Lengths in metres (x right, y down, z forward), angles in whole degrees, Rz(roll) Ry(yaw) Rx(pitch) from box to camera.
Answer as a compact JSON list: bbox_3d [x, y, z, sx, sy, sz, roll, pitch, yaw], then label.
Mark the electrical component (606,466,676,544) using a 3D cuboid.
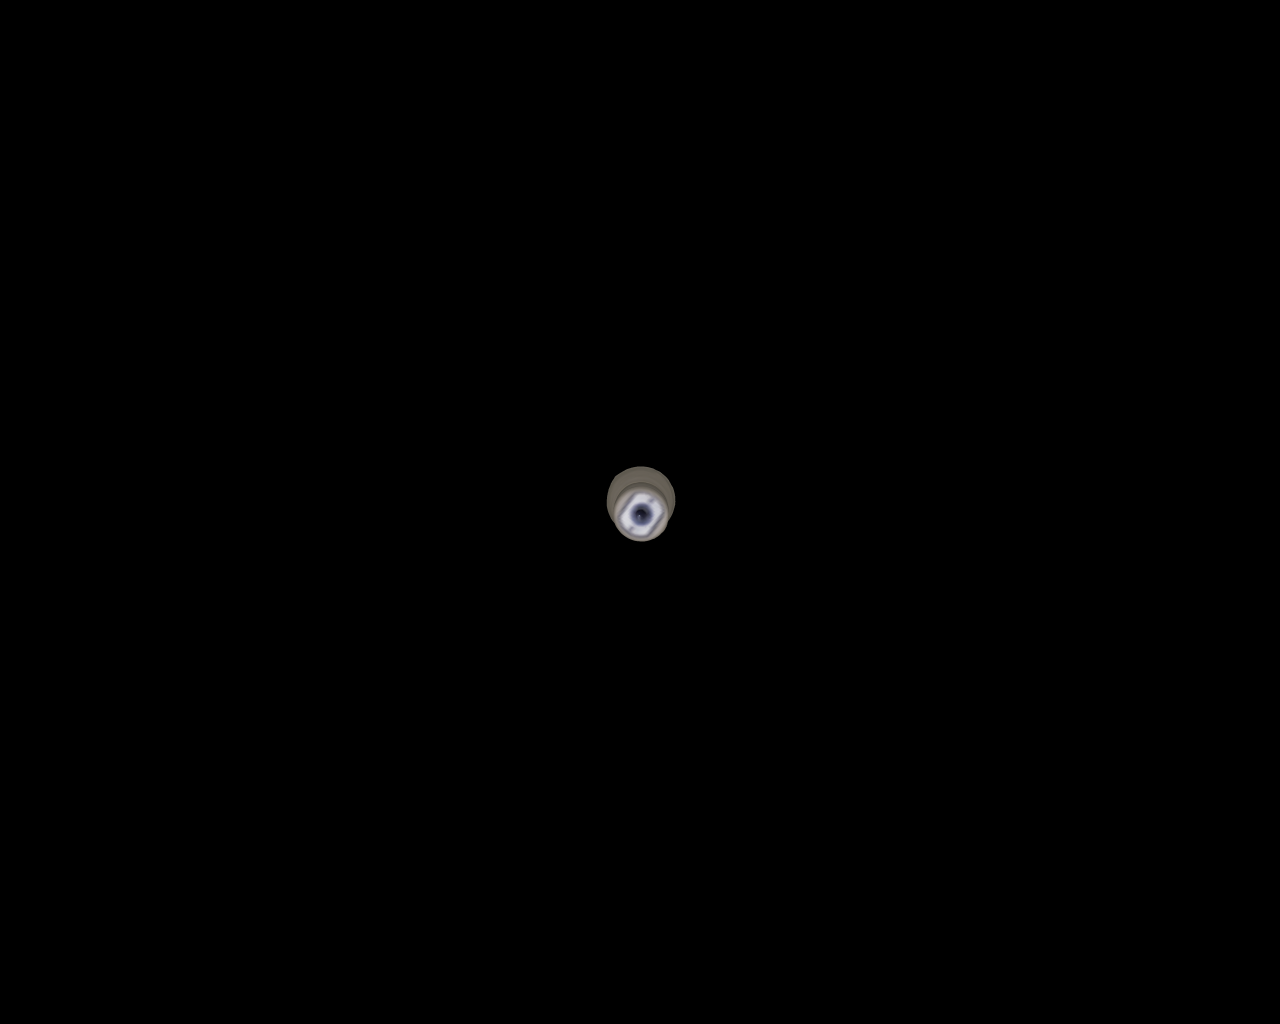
[{"bbox_3d":[0.001,-0.003,0.650,0.044,0.044,0.065,0,9,0],"label":"electrical component"}]
